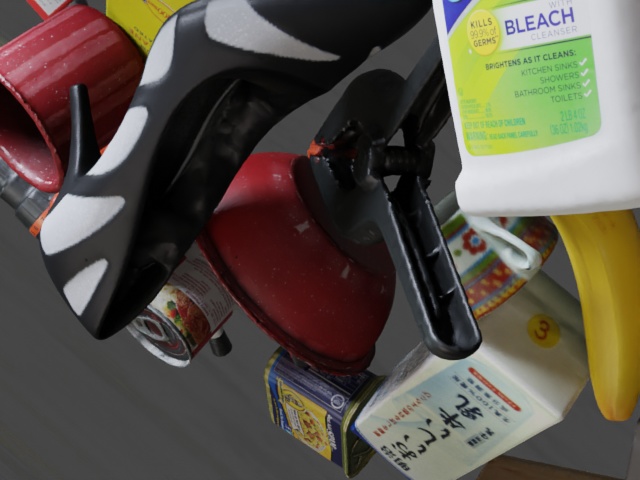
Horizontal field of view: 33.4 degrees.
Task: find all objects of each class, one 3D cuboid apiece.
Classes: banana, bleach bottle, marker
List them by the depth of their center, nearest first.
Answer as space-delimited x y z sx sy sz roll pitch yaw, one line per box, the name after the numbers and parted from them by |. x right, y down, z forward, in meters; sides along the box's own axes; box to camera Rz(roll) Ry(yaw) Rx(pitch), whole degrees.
0.070 -0.136 0.373 0.103 0.067 0.251 -2 107 53 | bleach bottle
0.137 0.014 0.541 0.037 0.069 0.197 23 155 46 | banana
-0.098 0.058 0.911 0.020 0.020 0.121 19 143 33 | marker

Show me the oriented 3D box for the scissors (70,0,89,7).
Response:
-0.174 -0.148 0.734 0.096 0.016 0.202 16 140 32 | scissors

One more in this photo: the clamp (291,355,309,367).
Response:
-0.022 0.042 0.743 0.039 0.120 0.171 -18 133 4 | clamp

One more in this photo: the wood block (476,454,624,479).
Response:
0.195 0.220 0.717 0.207 0.090 0.090 1 131 49 | wood block

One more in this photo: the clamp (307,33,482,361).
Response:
0.041 -0.049 0.542 0.210 0.036 0.164 -140 57 -67 | clamp

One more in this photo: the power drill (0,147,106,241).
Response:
-0.191 -0.034 0.865 0.184 0.057 0.188 42 153 -8 | power drill

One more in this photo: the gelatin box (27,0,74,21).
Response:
-0.161 -0.184 0.644 0.089 0.030 0.073 -24 115 42 | gelatin box

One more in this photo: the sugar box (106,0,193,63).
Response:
-0.084 -0.118 0.644 0.093 0.048 0.176 38 148 10 | sugar box

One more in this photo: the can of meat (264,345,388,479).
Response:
0.005 0.130 0.849 0.084 0.057 0.102 29 147 25 | can of meat

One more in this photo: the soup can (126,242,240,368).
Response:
-0.091 0.035 0.791 0.069 0.102 0.068 29 147 21 | soup can

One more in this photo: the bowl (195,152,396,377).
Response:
-0.004 0.001 0.643 0.055 0.162 0.162 -40 99 22 | bowl

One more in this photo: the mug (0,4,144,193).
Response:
-0.149 -0.079 0.645 0.117 0.081 0.093 55 151 -12 | mug
